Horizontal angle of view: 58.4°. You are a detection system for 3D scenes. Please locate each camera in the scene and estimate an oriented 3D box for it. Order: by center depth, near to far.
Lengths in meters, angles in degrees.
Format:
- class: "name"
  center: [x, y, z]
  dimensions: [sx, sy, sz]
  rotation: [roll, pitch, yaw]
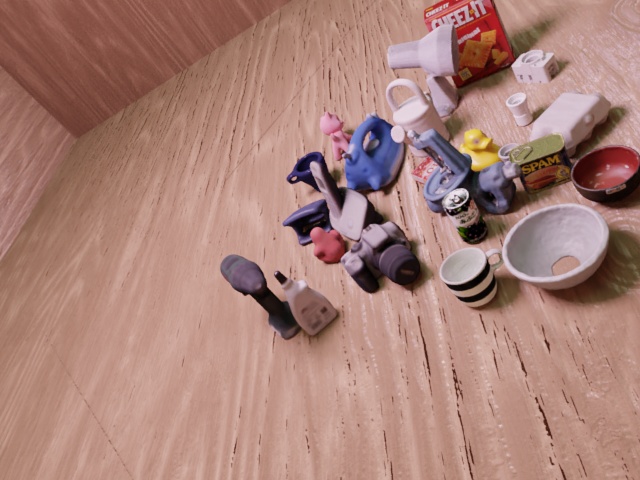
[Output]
- class: "camera"
  center: [0.126, 0.039, 1.149]
  dimensions: [0.143, 0.101, 0.136]
  rotation: [-40, 34, -1]

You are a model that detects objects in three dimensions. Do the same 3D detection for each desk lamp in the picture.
- class: "desk lamp"
  center: [0.274, -0.415, 1.435]
  dimensions: [0.202, 0.214, 0.118]
  rotation: [-13, 42, 33]

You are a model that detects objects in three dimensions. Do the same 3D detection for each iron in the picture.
- class: "iron"
  center: [0.129, -0.237, 1.429]
  dimensions: [0.118, 0.142, 0.258]
  rotation: [-7, 45, 38]

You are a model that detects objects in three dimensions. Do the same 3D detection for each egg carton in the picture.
- class: "egg carton"
  center: [0.499, -0.234, 1.143]
  dimensions: [0.150, 0.070, 0.107]
  rotation: [-45, 34, -9]

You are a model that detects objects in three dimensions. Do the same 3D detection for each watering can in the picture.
- class: "watering can"
  center: [0.224, -0.295, 1.360]
  dimensions: [0.100, 0.195, 0.173]
  rotation: [-19, 39, 27]

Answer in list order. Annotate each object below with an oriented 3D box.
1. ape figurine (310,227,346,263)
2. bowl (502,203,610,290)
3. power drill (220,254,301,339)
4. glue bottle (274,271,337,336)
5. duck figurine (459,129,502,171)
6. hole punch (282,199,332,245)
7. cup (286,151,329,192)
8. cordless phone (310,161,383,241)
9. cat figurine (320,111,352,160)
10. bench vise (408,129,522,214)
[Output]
- class: "ape figurine"
  center: [0.012, 0.005, 1.303]
  dimensions: [0.078, 0.092, 0.076]
  rotation: [-39, 34, 0]
- class: "bowl"
  center: [0.392, 0.023, 0.941]
  dimensions: [0.167, 0.075, 0.167]
  rotation: [-25, 36, 20]
- class: "power drill"
  center: [-0.119, 0.112, 1.197]
  dimensions: [0.076, 0.209, 0.228]
  rotation: [-47, 35, -11]
- class: "glue bottle"
  center: [-0.038, 0.117, 1.147]
  dimensions: [0.078, 0.174, 0.037]
  rotation: [-41, 34, -2]
- class: "duck figurine"
  center: [0.340, -0.204, 1.242]
  dimensions: [0.077, 0.086, 0.104]
  rotation: [-49, 35, -14]
- class: "hole punch"
  center: [-0.032, -0.058, 1.417]
  dimensions: [0.108, 0.091, 0.101]
  rotation: [-24, 37, 21]
- class: "cup"
  center: [-0.022, -0.167, 1.531]
  dimensions: [0.117, 0.095, 0.091]
  rotation: [-33, 34, 9]
- class: "cordless phone"
  center: [0.047, -0.094, 1.301]
  dimensions: [0.094, 0.186, 0.147]
  rotation: [-46, 35, -11]
- class: "cat figurine"
  center: [0.039, -0.306, 1.614]
  dimensions: [0.067, 0.118, 0.127]
  rotation: [-27, 36, 17]
- class: "bench vise"
  center: [0.276, -0.148, 1.117]
  dimensions: [0.207, 0.220, 0.121]
  rotation: [-19, 39, 27]
